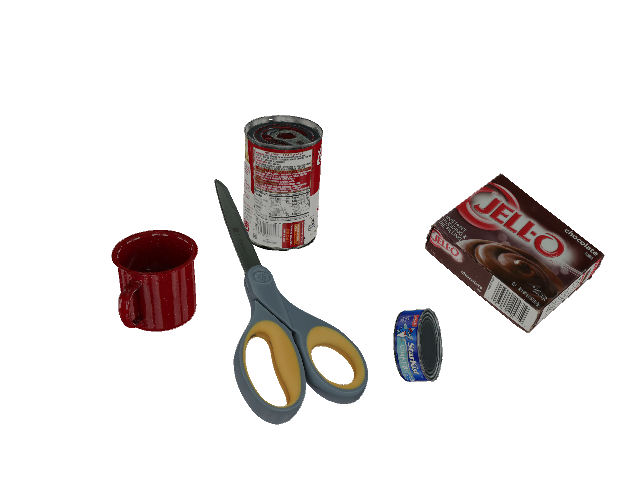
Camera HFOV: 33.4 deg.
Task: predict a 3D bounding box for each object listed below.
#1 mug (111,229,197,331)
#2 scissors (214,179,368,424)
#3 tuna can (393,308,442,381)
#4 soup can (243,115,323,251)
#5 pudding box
[{"bbox_3d":[-0.183,0.052,1.164,0.093,0.081,0.117,11,33,17],"label":"mug"},{"bbox_3d":[-0.022,0.036,0.713,0.096,0.202,0.016,10,-46,-17],"label":"scissors"},{"bbox_3d":[0.115,0.123,1.256,0.034,0.086,0.086,-5,-2,23],"label":"tuna can"},{"bbox_3d":[-0.034,-0.050,0.936,0.068,0.102,0.068,2,28,-1],"label":"soup can"},{"bbox_3d":[0.155,0.009,0.859,0.089,0.113,0.039,-36,-23,-31],"label":"pudding box"}]
